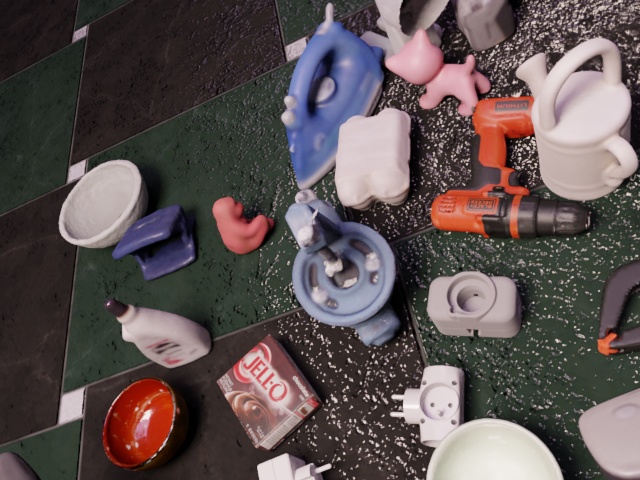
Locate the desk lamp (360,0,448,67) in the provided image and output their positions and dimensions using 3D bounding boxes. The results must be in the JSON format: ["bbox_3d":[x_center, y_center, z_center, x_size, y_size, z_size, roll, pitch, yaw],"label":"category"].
[{"bbox_3d":[0.108,-0.349,0.835,0.118,0.214,0.202,-46,51,-6],"label":"desk lamp"}]

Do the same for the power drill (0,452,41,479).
[{"bbox_3d":[-0.232,0.328,0.590,0.075,0.209,0.228,-45,51,-5],"label":"power drill"}]

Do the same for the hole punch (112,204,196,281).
[{"bbox_3d":[-0.258,-0.006,0.887,0.108,0.091,0.101,-23,53,13],"label":"hole punch"}]

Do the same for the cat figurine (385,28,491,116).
[{"bbox_3d":[0.163,-0.241,0.801,0.127,0.118,0.067,16,69,34],"label":"cat figurine"}]

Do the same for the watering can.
[{"bbox_3d":[0.279,-0.139,0.630,0.172,0.195,0.101,34,80,38],"label":"watering can"}]

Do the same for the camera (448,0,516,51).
[{"bbox_3d":[0.259,-0.381,0.851,0.136,0.101,0.143,-22,53,14],"label":"camera"}]

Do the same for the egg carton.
[{"bbox_3d":[0.076,-0.114,0.798,0.107,0.070,0.150,-9,57,22],"label":"egg carton"}]

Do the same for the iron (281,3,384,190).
[{"bbox_3d":[-0.002,-0.217,0.855,0.118,0.142,0.258,11,66,32],"label":"iron"}]

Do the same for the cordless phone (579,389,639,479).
[{"bbox_3d":[0.288,0.139,0.458,0.147,0.186,0.094,-26,52,10],"label":"cordless phone"}]

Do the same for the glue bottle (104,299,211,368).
[{"bbox_3d":[-0.216,0.115,0.737,0.078,0.174,0.037,-27,52,10],"label":"glue bottle"}]

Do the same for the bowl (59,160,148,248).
[{"bbox_3d":[-0.351,-0.049,0.972,0.167,0.075,0.167,-13,56,20],"label":"bowl"}]

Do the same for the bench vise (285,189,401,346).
[{"bbox_3d":[-0.002,0.011,0.663,0.121,0.220,0.206,-46,51,-5],"label":"bench vise"}]

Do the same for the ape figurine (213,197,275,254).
[{"bbox_3d":[-0.120,-0.028,0.830,0.076,0.092,0.077,-49,52,-8],"label":"ape figurine"}]
